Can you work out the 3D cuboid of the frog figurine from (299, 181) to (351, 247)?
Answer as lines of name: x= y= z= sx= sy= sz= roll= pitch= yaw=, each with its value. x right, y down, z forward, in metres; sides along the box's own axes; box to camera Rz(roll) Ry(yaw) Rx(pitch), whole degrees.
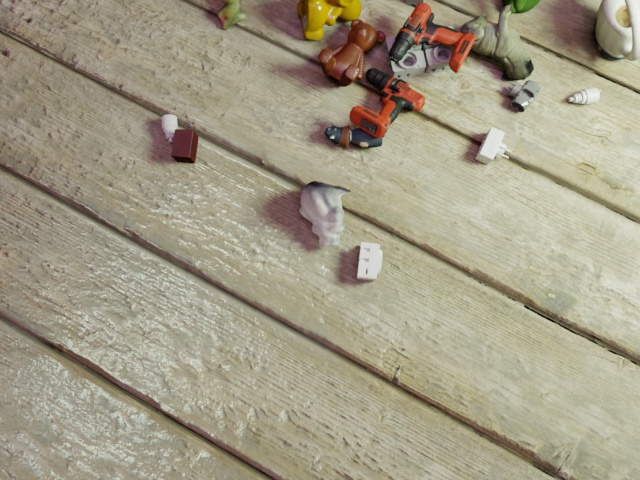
frog figurine: x=0.004 y=-0.065 z=1.296 sx=0.138 sy=0.122 sz=0.160 roll=11 pitch=88 yaw=37

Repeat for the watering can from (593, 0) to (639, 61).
watering can: x=0.772 y=-0.614 z=1.336 sx=0.103 sy=0.223 sz=0.351 roll=-11 pitch=78 yaw=18

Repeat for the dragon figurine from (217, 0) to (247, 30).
dragon figurine: x=-0.217 y=-0.797 z=1.473 sx=0.242 sy=0.122 sz=0.413 roll=23 pitch=82 yaw=-12
